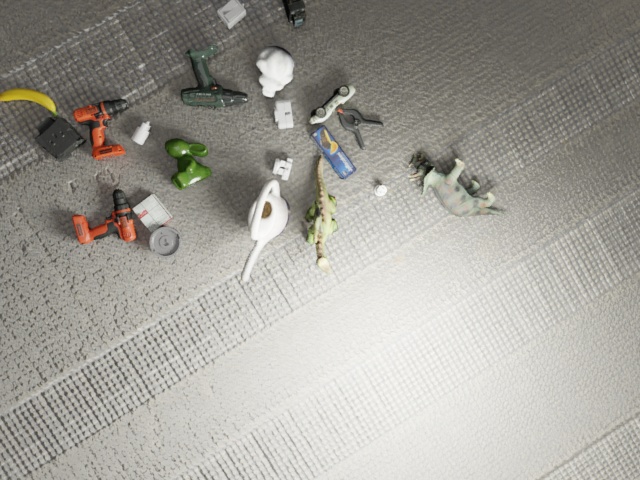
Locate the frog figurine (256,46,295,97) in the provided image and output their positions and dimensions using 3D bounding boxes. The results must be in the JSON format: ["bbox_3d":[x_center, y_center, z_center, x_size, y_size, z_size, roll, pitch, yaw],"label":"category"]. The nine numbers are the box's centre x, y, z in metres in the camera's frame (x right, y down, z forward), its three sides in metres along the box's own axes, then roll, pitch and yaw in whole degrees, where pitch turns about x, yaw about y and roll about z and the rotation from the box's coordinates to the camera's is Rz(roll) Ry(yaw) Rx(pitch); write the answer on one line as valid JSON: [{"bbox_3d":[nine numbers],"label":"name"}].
[{"bbox_3d":[-0.163,-0.582,1.777,0.136,0.123,0.161,30,78,-26],"label":"frog figurine"}]

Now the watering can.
[{"bbox_3d":[-0.191,-0.038,1.749,0.104,0.224,0.346,16,94,13],"label":"watering can"}]

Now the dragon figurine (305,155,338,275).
[{"bbox_3d":[0.005,-0.088,1.756,0.122,0.244,0.408,-4,96,0],"label":"dragon figurine"}]
